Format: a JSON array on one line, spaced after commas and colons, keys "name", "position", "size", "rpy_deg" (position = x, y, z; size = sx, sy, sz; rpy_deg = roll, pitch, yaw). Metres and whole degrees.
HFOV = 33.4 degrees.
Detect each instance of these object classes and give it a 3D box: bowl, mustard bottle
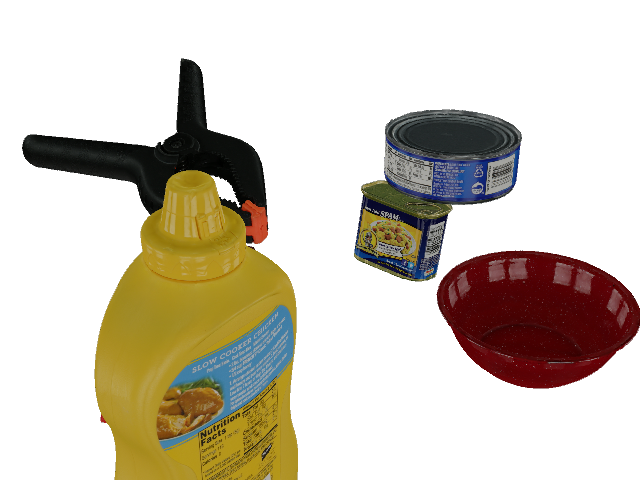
[{"name": "bowl", "position": [0.173, 0.071, 0.868], "size": [0.162, 0.055, 0.162], "rpy_deg": [1, 31, -1]}, {"name": "mustard bottle", "position": [-0.050, 0.058, 0.453], "size": [0.058, 0.192, 0.096], "rpy_deg": [27, 41, 34]}]

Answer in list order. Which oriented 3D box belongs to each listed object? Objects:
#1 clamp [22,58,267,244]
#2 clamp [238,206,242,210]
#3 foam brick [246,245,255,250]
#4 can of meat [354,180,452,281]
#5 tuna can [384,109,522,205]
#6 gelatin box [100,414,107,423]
[{"name": "clamp", "position": [-0.104, -0.067, 0.816], "size": [0.210, 0.036, 0.164], "rpy_deg": [31, 55, 31]}, {"name": "clamp", "position": [-0.142, 0.003, 1.239], "size": [0.120, 0.039, 0.171], "rpy_deg": [-7, 38, 20]}, {"name": "foam brick", "position": [-0.087, 0.046, 0.977], "size": [0.053, 0.078, 0.051], "rpy_deg": [4, 14, -14]}, {"name": "can of meat", "position": [0.089, -0.010, 1.186], "size": [0.102, 0.084, 0.057], "rpy_deg": [23, 26, 32]}, {"name": "tuna can", "position": [0.083, -0.054, 0.677], "size": [0.086, 0.034, 0.086], "rpy_deg": [1, 26, -1]}, {"name": "gelatin box", "position": [-0.095, 0.082, 0.656], "size": [0.073, 0.030, 0.089], "rpy_deg": [6, -39, -10]}]
